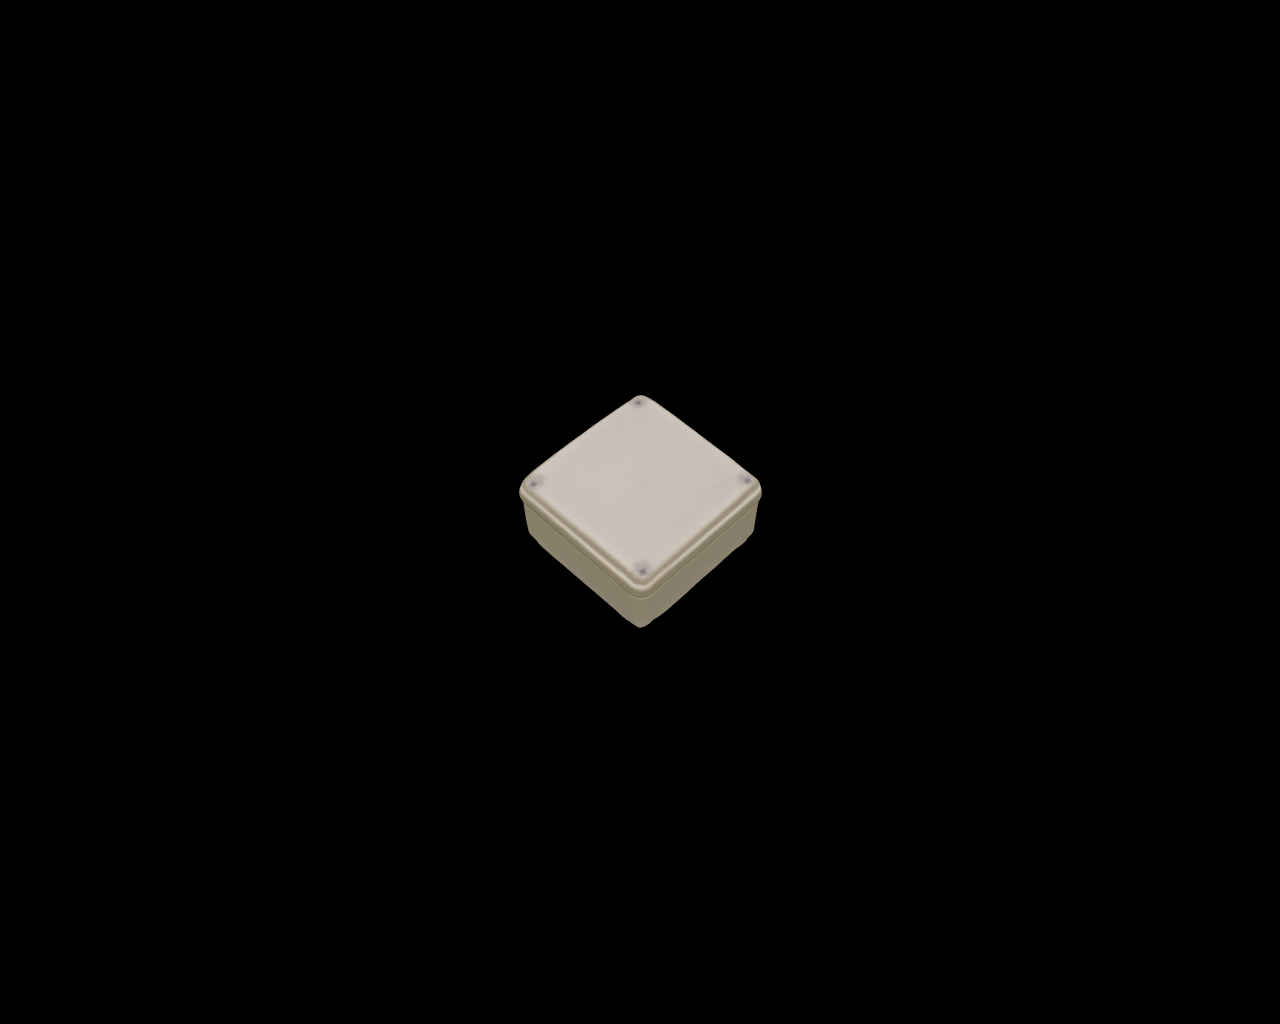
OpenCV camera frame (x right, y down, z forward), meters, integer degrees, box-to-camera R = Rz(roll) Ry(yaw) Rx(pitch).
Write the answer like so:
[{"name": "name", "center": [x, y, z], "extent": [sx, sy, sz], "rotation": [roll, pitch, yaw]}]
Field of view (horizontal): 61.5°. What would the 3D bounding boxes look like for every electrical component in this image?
[{"name": "electrical component", "center": [0.001, -0.003, 0.650], "extent": [0.109, 0.056, 0.109], "rotation": [-39, 63, -25]}]
